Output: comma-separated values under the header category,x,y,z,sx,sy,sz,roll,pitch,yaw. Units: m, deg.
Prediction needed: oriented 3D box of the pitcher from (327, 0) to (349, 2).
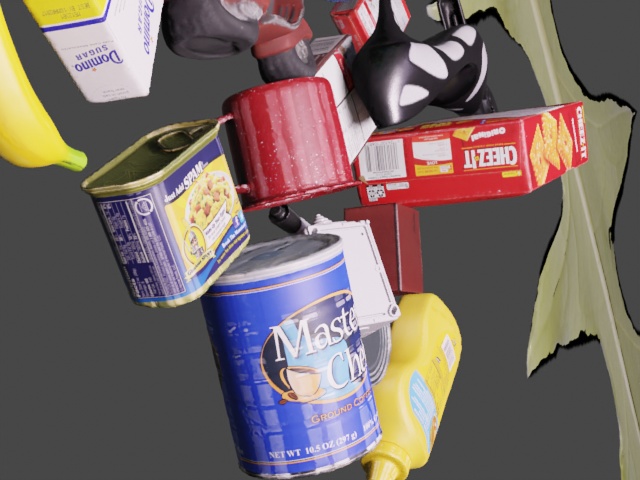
category,x,y,z,sx,sy,sz,roll,pitch,yaw
pitcher,0.091,-0.266,0.849,0.242,0.149,0.145,-16,110,-48

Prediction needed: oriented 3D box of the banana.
category,x,y,z,sx,sy,sz,roll,pitch,yaw
banana,-0.177,-0.117,0.553,0.069,0.037,0.198,-75,151,-69

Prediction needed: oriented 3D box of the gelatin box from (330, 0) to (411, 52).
category,x,y,z,sx,sy,sz,roll,pitch,yaw
gelatin box,0.048,-0.208,0.992,0.073,0.030,0.089,59,43,-39

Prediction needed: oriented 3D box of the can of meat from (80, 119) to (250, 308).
category,x,y,z,sx,sy,sz,roll,pitch,yaw
can of meat,-0.091,-0.017,0.663,0.102,0.058,0.084,-50,129,-53

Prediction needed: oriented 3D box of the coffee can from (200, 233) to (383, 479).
category,x,y,z,sx,sy,sz,roll,pitch,yaw
coffee can,-0.021,0.076,0.722,0.102,0.103,0.140,-30,110,-60

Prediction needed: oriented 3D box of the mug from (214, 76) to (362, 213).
category,x,y,z,sx,sy,sz,roll,pitch,yaw
mug,-0.034,-0.067,0.763,0.117,0.093,0.081,-13,90,-26

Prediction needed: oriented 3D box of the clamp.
category,x,y,z,sx,sy,sz,roll,pitch,yaw
clamp,0.175,-0.167,1.218,0.209,0.036,0.164,49,37,-50

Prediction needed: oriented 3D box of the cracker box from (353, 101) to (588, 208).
category,x,y,z,sx,sy,sz,roll,pitch,yaw
cracker box,0.149,-0.082,1.013,0.213,0.164,0.072,-21,105,-61

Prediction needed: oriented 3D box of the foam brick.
category,x,y,z,sx,sy,sz,roll,pitch,yaw
foam brick,0.056,0.010,0.938,0.052,0.051,0.078,14,72,-62

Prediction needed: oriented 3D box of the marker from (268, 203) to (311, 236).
category,x,y,z,sx,sy,sz,roll,pitch,yaw
marker,-0.006,0.001,0.858,0.121,0.020,0.020,40,49,-52

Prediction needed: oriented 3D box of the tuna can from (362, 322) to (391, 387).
category,x,y,z,sx,sy,sz,roll,pitch,yaw
tuna can,0.026,0.079,0.883,0.086,0.034,0.086,23,64,-58

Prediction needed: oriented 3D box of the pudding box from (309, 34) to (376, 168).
category,x,y,z,sx,sy,sz,roll,pitch,yaw
pudding box,0.006,-0.110,0.887,0.113,0.039,0.090,-55,132,-50

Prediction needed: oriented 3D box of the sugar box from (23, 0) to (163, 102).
category,x,y,z,sx,sy,sz,roll,pitch,yaw
sugar box,-0.138,-0.165,0.576,0.176,0.048,0.093,70,17,-53

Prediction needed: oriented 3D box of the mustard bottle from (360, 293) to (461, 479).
category,x,y,z,sx,sy,sz,roll,pitch,yaw
mustard bottle,0.075,0.142,0.934,0.191,0.058,0.096,-65,144,-46
